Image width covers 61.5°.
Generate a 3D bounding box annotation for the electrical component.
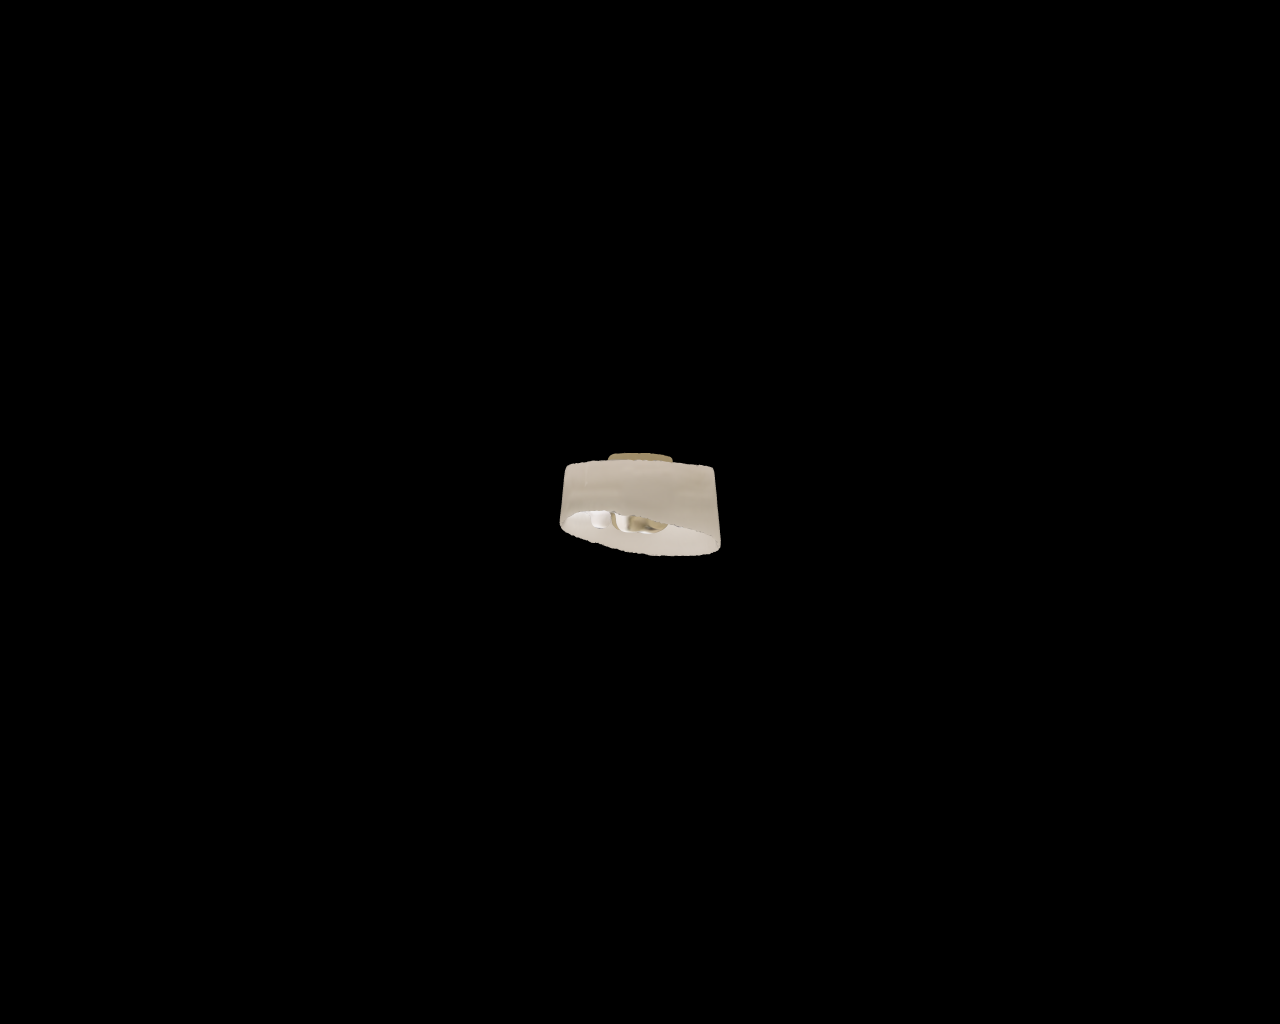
[{"bbox_3d":[0.001,-0.003,0.650,0.099,0.064,0.099,0,-3,0],"label":"electrical component"}]
